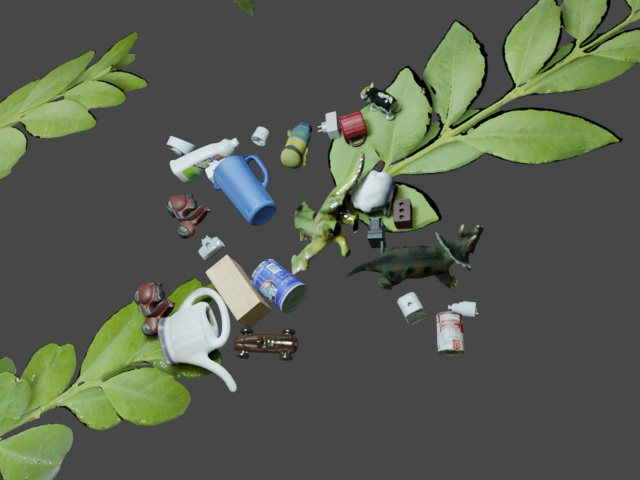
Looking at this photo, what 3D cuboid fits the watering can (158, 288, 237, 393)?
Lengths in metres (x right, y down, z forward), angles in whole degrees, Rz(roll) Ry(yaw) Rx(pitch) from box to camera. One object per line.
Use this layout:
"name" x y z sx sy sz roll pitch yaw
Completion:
"watering can" -0.363 0.310 1.525 0.224 0.102 0.355 -23 58 7

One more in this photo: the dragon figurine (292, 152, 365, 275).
"dragon figurine" 0.005 -0.080 1.597 0.243 0.121 0.415 5 72 41

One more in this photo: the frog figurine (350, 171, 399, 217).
"frog figurine" 0.153 -0.151 1.601 0.160 0.122 0.138 15 88 13
